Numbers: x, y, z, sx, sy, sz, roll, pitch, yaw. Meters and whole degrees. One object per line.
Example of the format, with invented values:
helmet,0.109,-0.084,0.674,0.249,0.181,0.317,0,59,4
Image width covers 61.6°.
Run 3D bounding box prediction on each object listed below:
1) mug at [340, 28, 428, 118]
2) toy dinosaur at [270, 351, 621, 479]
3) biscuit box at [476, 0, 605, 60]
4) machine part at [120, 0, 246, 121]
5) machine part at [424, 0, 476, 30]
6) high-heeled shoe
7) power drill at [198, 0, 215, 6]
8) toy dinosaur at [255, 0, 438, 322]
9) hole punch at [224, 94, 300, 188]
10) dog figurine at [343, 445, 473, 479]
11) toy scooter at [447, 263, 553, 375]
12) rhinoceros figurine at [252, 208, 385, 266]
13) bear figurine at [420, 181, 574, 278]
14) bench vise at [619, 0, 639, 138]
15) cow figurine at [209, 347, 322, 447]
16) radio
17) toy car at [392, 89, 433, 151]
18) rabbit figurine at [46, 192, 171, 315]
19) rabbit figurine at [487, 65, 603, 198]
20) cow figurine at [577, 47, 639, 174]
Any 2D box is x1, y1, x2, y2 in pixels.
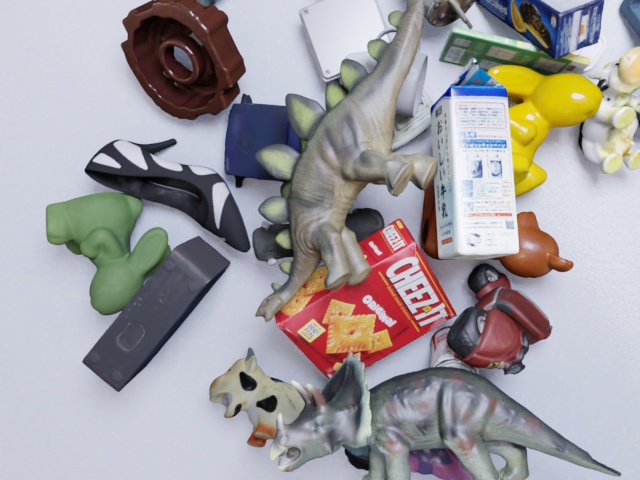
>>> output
mug,0.084,-0.224,0.711,0.107,0.081,0.109,12,107,12
toy dinosaur,0.146,0.228,0.681,0.405,0.131,0.192,-10,90,5
biscuit box,0.272,-0.308,0.689,0.059,0.203,0.062,-22,136,-1
machine part,-0.189,-0.253,0.750,0.180,0.056,0.179,16,136,16
machine part,0.138,-0.375,0.723,0.079,0.079,0.243,-30,71,6
high-heeled shoe,-0.219,-0.056,0.775,0.145,0.086,0.249,-31,73,-30
power drill,-0.104,-0.376,0.767,0.207,0.086,0.232,-43,90,11
toy dinosaur,0.034,-0.107,0.654,0.199,0.105,0.471,35,99,23
hole punch,-0.085,-0.141,0.782,0.116,0.092,0.142,7,99,8
dog figurine,0.133,0.265,0.789,0.219,0.108,0.191,24,97,5
toy scooter,0.256,0.120,0.738,0.135,0.184,0.075,35,133,1
rhinoceros figurine,-0.002,-0.002,0.774,0.190,0.112,0.073,-7,96,-3
bear figurine,0.245,-0.017,0.749,0.196,0.120,0.131,6,92,3
bench vise,0.460,-0.255,0.701,0.129,0.223,0.241,-14,62,-6
cow figurine,-0.069,0.241,0.803,0.195,0.127,0.085,16,138,-10
radio,-0.238,0.105,0.790,0.073,0.131,0.229,39,97,-2
toy car,0.073,-0.151,0.782,0.202,0.056,0.073,-31,92,6
rabbit figurine,-0.304,0.024,0.800,0.159,0.121,0.170,-15,78,-16
rabbit figurine,0.287,-0.160,0.726,0.173,0.122,0.162,-38,53,36
cow figurine,0.389,-0.178,0.708,0.068,0.098,0.167,-14,126,-7
